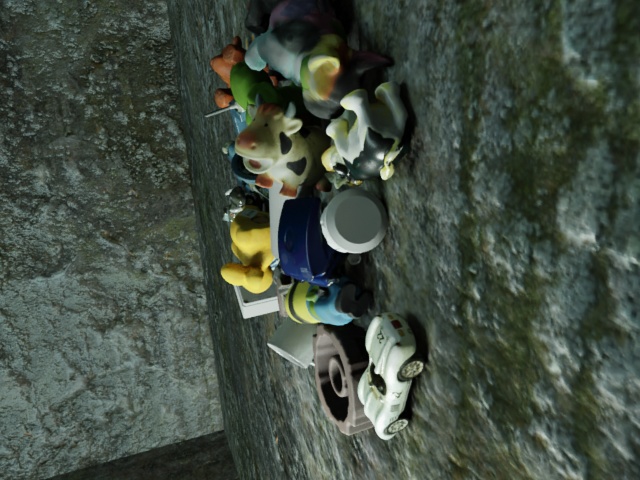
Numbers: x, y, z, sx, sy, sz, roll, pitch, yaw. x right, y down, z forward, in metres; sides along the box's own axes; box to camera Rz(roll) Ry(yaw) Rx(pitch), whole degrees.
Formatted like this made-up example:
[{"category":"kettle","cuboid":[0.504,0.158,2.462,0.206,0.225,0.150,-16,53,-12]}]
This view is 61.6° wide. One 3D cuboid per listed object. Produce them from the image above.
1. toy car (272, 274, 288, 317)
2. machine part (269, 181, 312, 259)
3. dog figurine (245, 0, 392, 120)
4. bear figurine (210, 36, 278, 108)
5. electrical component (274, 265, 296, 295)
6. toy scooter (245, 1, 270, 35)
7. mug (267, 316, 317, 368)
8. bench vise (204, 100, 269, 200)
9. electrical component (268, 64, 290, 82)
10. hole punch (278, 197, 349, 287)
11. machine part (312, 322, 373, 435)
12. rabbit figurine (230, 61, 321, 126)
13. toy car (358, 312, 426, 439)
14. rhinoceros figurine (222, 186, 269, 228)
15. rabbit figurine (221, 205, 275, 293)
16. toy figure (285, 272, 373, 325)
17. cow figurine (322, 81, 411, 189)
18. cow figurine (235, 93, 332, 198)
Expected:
[{"category":"toy car","cuboid":[-0.049,0.140,1.042,0.089,0.053,0.201,-133,23,-64]},{"category":"machine part","cuboid":[-0.052,-0.050,0.958,0.079,0.079,0.242,-125,30,-52]},{"category":"dog figurine","cuboid":[-0.002,-0.254,0.658,0.219,0.108,0.191,38,125,53]},{"category":"bear figurine","cuboid":[-0.169,-0.336,1.055,0.196,0.132,0.120,43,124,40]},{"category":"electrical component","cuboid":[-0.034,0.065,0.938,0.078,0.102,0.045,-31,66,60]},{"category":"toy scooter","cuboid":[-0.067,-0.407,0.821,0.184,0.075,0.135,1,80,64]},{"category":"mug","cuboid":[-0.022,0.168,0.958,0.107,0.109,0.081,-59,3,-16]},{"category":"bench vise","cuboid":[-0.128,-0.178,1.018,0.224,0.129,0.240,54,167,39]},{"category":"electrical component","cuboid":[-0.061,-0.327,0.887,0.075,0.048,0.119,-130,33,-56]},{"category":"hole punch","cuboid":[-0.015,0.000,0.761,0.142,0.092,0.115,5,67,60]},{"category":"machine part","cuboid":[0.041,0.211,0.848,0.179,0.056,0.179,172,90,-71]},{"category":"rabbit figurine","cuboid":[-0.075,-0.218,0.858,0.170,0.121,0.159,46,161,31]},{"category":"toy car","cuboid":[0.086,0.179,0.693,0.074,0.056,0.201,-120,28,-47]},{"category":"rhinoceros figurine","cuboid":[-0.178,-0.061,1.277,0.190,0.112,0.073,96,159,-60]},{"category":"rabbit figurine","cuboid":[-0.122,0.037,1.067,0.162,0.122,0.173,-68,-13,-58]},{"category":"toy figure","cuboid":[0.005,0.090,0.822,0.082,0.089,0.180,54,160,-17]},{"category":"cow figurine","cuboid":[0.054,-0.103,0.637,0.167,0.068,0.098,127,125,-67]},{"category":"cow figurine","cuboid":[-0.042,-0.128,0.742,0.086,0.195,0.127,21,107,28]}]
